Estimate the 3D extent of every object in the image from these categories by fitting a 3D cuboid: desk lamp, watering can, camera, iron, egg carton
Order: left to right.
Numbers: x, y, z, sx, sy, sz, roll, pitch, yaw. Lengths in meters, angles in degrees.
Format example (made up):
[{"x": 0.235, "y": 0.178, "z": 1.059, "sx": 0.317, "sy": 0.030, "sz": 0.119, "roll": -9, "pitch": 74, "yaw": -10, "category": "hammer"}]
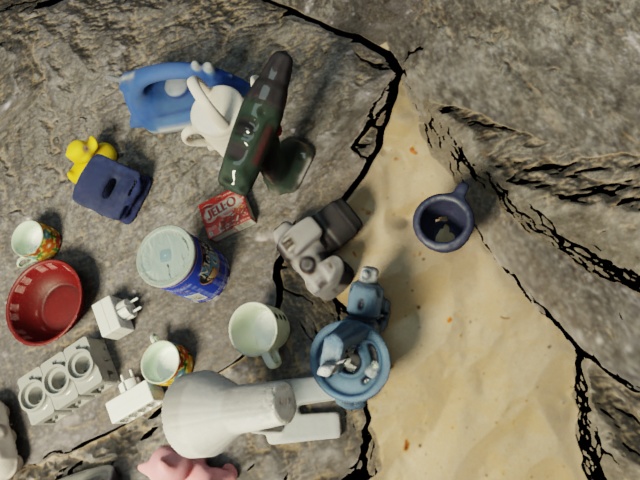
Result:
[{"x": -0.587, "y": 0.362, "z": 1.008, "sx": 0.107, "sy": 0.069, "sz": 0.150, "roll": -32, "pitch": 68, "yaw": 4, "category": "egg carton"}, {"x": -0.261, "y": -0.292, "z": 1.077, "sx": 0.258, "sy": 0.142, "sz": 0.118, "roll": -9, "pitch": 72, "yaw": 12, "category": "iron"}, {"x": -0.169, "y": -0.226, "z": 1.004, "sx": 0.100, "sy": 0.194, "sz": 0.173, "roll": 39, "pitch": 87, "yaw": 22, "category": "watering can"}, {"x": -0.092, "y": 0.245, "z": 0.832, "sx": 0.203, "sy": 0.214, "sz": 0.118, "roll": -10, "pitch": 71, "yaw": 12, "category": "desk lamp"}, {"x": 0.009, "y": 0.003, "z": 0.938, "sx": 0.137, "sy": 0.101, "sz": 0.143, "roll": -39, "pitch": 68, "yaw": 1, "category": "camera"}]

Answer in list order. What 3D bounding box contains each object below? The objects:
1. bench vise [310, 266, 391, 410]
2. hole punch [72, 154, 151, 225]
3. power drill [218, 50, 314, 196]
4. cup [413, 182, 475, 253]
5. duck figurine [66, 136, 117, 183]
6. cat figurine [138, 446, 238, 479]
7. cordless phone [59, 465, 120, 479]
[{"x": 0.035, "y": 0.136, "z": 0.826, "sx": 0.121, "sy": 0.220, "sz": 0.207, "roll": -9, "pitch": 72, "yaw": 13, "category": "bench vise"}, {"x": -0.391, "y": -0.097, "z": 1.081, "sx": 0.101, "sy": 0.091, "sz": 0.109, "roll": 19, "pitch": 80, "yaw": 20, "category": "hole punch"}, {"x": -0.081, "y": -0.168, "z": 0.955, "sx": 0.075, "sy": 0.209, "sz": 0.230, "roll": 22, "pitch": 80, "yaw": 20, "category": "power drill"}, {"x": 0.201, "y": -0.028, "z": 0.898, "sx": 0.091, "sy": 0.095, "sz": 0.118, "roll": 27, "pitch": 82, "yaw": 21, "category": "cup"}, {"x": -0.461, "y": -0.160, "z": 1.122, "sx": 0.104, "sy": 0.086, "sz": 0.077, "roll": -45, "pitch": 68, "yaw": -1, "category": "duck figurine"}, {"x": -0.208, "y": 0.358, "z": 0.881, "sx": 0.127, "sy": 0.118, "sz": 0.067, "roll": 22, "pitch": 80, "yaw": 20, "category": "cat figurine"}, {"x": -0.411, "y": 0.412, "z": 0.883, "sx": 0.147, "sy": 0.185, "sz": 0.094, "roll": -22, "pitch": 69, "yaw": 8, "category": "cordless phone"}]
